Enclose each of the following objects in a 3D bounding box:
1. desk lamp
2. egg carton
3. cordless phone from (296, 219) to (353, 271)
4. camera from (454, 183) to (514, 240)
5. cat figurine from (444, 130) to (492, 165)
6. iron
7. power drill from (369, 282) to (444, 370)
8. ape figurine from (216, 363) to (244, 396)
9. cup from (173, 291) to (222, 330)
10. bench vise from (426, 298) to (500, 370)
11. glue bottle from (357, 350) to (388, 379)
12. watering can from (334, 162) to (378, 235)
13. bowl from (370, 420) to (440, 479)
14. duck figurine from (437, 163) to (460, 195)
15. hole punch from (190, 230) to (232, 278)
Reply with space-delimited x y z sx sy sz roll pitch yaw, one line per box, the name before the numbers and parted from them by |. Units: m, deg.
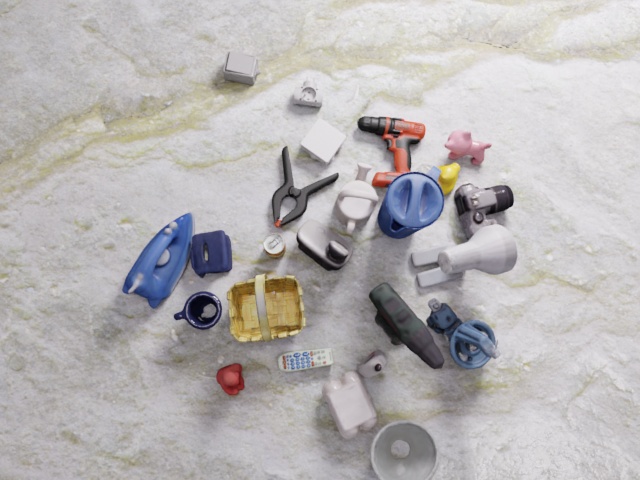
desk lamp | 0.349 0.047 1.397 0.203 0.213 0.118 -15 83 -5
egg carton | 0.075 0.404 1.406 0.107 0.069 0.150 -25 84 -6
cordless phone | 0.013 0.005 1.401 0.147 0.185 0.094 34 82 2
camera | 0.433 -0.085 1.477 0.137 0.101 0.143 -14 83 -5
cat figurine | 0.382 -0.249 1.489 0.128 0.117 0.067 9 82 -1
iron | -0.389 0.032 1.399 0.118 0.141 0.258 27 82 1
power drill | 0.199 0.206 1.370 0.075 0.208 0.229 -38 85 -7
ape figurine | -0.216 0.337 1.389 0.076 0.092 0.078 26 82 1
cup | -0.294 0.178 1.406 0.118 0.095 0.092 -14 83 -5
bench vise | 0.338 0.233 1.367 0.207 0.219 0.121 29 82 2
glue bottle | 0.131 0.300 1.371 0.078 0.173 0.037 -44 86 -7
watering can | 0.090 -0.104 1.415 0.101 0.194 0.173 -9 82 -4
bowl | 0.200 0.517 1.394 0.167 0.074 0.167 0 82 -3
duck figurine | 0.322 -0.162 1.489 0.104 0.086 0.077 -40 85 -7
hole punch | -0.274 0.035 1.429 0.101 0.091 0.109 -6 82 -4
